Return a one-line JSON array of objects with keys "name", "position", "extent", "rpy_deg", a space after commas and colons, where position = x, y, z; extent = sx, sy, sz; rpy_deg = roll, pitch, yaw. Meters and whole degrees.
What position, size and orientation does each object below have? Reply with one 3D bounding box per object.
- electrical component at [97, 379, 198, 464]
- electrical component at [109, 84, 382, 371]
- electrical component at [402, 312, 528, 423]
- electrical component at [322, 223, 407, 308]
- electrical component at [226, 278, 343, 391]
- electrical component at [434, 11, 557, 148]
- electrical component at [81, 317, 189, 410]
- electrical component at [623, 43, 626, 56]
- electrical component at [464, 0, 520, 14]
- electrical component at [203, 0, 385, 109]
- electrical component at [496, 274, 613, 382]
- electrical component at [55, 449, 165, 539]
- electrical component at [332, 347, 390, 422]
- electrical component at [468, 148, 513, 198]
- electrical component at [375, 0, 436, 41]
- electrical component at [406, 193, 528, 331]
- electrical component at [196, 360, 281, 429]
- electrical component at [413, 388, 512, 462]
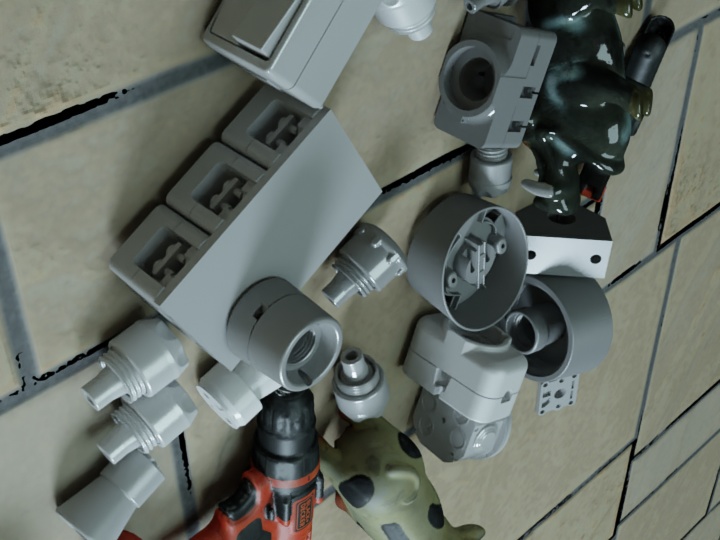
[{"name": "electrical component", "position": [-0.138, 0.097, 0.686], "extent": [0.062, 0.043, 0.043], "rpy_deg": [-41, 142, -21]}, {"name": "electrical component", "position": [-0.069, -0.028, 0.657], "extent": [0.150, 0.062, 0.089], "rpy_deg": [-50, 144, -10]}, {"name": "electrical component", "position": [0.088, 0.076, 0.896], "extent": [0.054, 0.095, 0.059], "rpy_deg": [-8, 122, -47]}, {"name": "electrical component", "position": [0.000, 0.000, 0.778], "extent": [0.062, 0.048, 0.048], "rpy_deg": [-44, 143, -7]}, {"name": "electrical component", "position": [-0.044, 0.040, 0.641], "extent": [0.055, 0.047, 0.055], "rpy_deg": [-30, 136, -33]}, {"name": "electrical component", "position": [0.095, -0.138, 0.781], "extent": [0.056, 0.050, 0.089], "rpy_deg": [-7, 121, -48]}, {"name": "electrical component", "position": [-0.140, 0.060, 0.656], "extent": [0.062, 0.043, 0.043], "rpy_deg": [-38, 140, -25]}, {"name": "electrical component", "position": [0.185, -0.162, 0.868], "extent": [0.055, 0.055, 0.047], "rpy_deg": [-20, 127, -41]}, {"name": "electrical component", "position": [0.097, -0.199, 0.751], "extent": [0.061, 0.035, 0.035], "rpy_deg": [-39, 141, -21]}, {"name": "electrical component", "position": [-0.035, -0.151, 0.604], "extent": [0.061, 0.062, 0.096], "rpy_deg": [26, 95, -55]}, {"name": "electrical component", "position": [0.164, 0.048, 0.960], "extent": [0.060, 0.108, 0.108], "rpy_deg": [-16, 128, -36]}, {"name": "electrical component", "position": [-0.160, 0.146, 0.701], "extent": [0.065, 0.044, 0.044], "rpy_deg": [-48, 144, -21]}, {"name": "electrical component", "position": [-0.001, 0.086, 0.842], "extent": [0.043, 0.043, 0.062], "rpy_deg": [-40, 140, -23]}, {"name": "electrical component", "position": [0.103, -0.089, 0.841], "extent": [0.035, 0.035, 0.061], "rpy_deg": [-29, 134, -34]}, {"name": "electrical component", "position": [0.029, -0.171, 0.682], "extent": [0.043, 0.043, 0.062], "rpy_deg": [-52, 147, -8]}, {"name": "electrical component", "position": [0.086, -0.009, 0.856], "extent": [0.099, 0.064, 0.099], "rpy_deg": [-30, 136, -33]}, {"name": "electrical component", "position": [-0.079, 0.075, 0.740], "extent": [0.055, 0.045, 0.045], "rpy_deg": [-43, 142, -18]}, {"name": "electrical component", "position": [0.091, 0.131, 0.956], "extent": [0.051, 0.080, 0.080], "rpy_deg": [-3, 118, -43]}]
